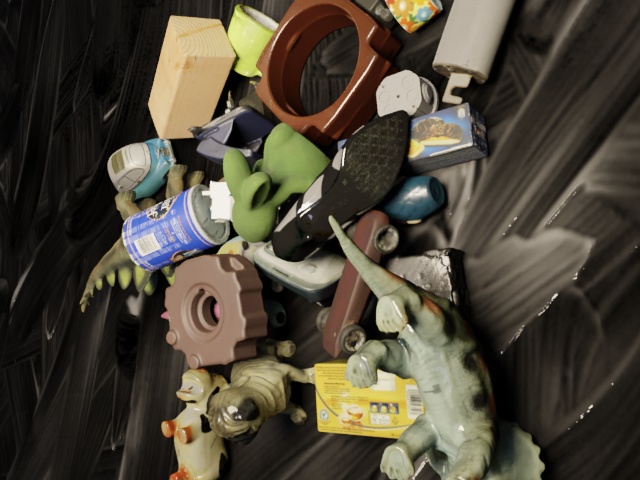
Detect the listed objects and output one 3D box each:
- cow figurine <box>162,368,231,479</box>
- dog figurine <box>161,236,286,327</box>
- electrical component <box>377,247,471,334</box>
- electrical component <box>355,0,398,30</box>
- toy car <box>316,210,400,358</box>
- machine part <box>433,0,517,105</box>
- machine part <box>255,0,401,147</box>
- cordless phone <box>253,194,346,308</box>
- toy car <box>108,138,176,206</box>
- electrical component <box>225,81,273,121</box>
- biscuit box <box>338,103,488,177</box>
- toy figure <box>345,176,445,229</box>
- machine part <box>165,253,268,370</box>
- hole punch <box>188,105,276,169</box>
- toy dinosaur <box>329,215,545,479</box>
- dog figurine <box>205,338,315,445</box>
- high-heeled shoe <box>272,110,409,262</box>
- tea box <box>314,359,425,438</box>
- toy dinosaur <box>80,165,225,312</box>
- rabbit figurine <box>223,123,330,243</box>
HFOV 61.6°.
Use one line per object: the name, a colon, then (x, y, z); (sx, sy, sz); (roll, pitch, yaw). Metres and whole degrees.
cow figurine: (-0.196, 0.309, 0.906); (0.086, 0.127, 0.194); (-1, 99, 36)
dog figurine: (-0.172, 0.096, 0.909); (0.219, 0.108, 0.191); (-12, 79, 37)
electrical component: (0.137, 0.081, 0.716); (0.115, 0.058, 0.134); (-10, 79, 37)
electrical component: (0.085, -0.337, 0.791); (0.021, 0.063, 0.094); (-51, 51, 17)
toy car: (0.052, 0.059, 0.718); (0.089, 0.053, 0.202); (22, 96, 61)
machine part: (0.208, -0.294, 0.692); (0.079, 0.079, 0.243); (24, 100, 35)
machine part: (0.010, -0.261, 0.826); (0.201, 0.087, 0.201); (49, 114, 29)
cordless phone: (-0.001, -0.002, 0.820); (0.147, 0.088, 0.184); (25, 81, 35)
toy car: (-0.365, -0.141, 1.074); (0.162, 0.103, 0.109); (-29, 70, 32)
electrical component: (-0.122, -0.230, 0.941); (0.102, 0.045, 0.078); (-12, 77, 34)
biscuit box: (0.123, -0.126, 0.744); (0.203, 0.062, 0.059); (-11, 77, 34)
toy figure: (0.098, -0.045, 0.757); (0.155, 0.057, 0.064); (-17, 69, 38)
machine part: (-0.157, 0.104, 0.793); (0.180, 0.056, 0.179); (-1, 88, 34)
hole punch: (-0.134, -0.150, 0.895); (0.116, 0.142, 0.092); (-19, 79, 21)
toy dinosaur: (0.137, 0.153, 0.609); (0.131, 0.192, 0.404); (-18, 85, 38)
dog figurine: (-0.113, 0.213, 0.800); (0.173, 0.190, 0.121); (15, 94, 37)
high-heeled shoe: (0.027, -0.070, 0.741); (0.086, 0.145, 0.249); (42, 79, -10)
tea box: (0.080, 0.214, 0.735); (0.170, 0.068, 0.098); (-7, 81, 36)
toy dinosaur: (-0.324, 0.001, 1.026); (0.472, 0.105, 0.198); (-26, 71, 30)
rabbit figurine: (-0.066, -0.071, 0.778); (0.121, 0.159, 0.170); (36, 90, 28)
